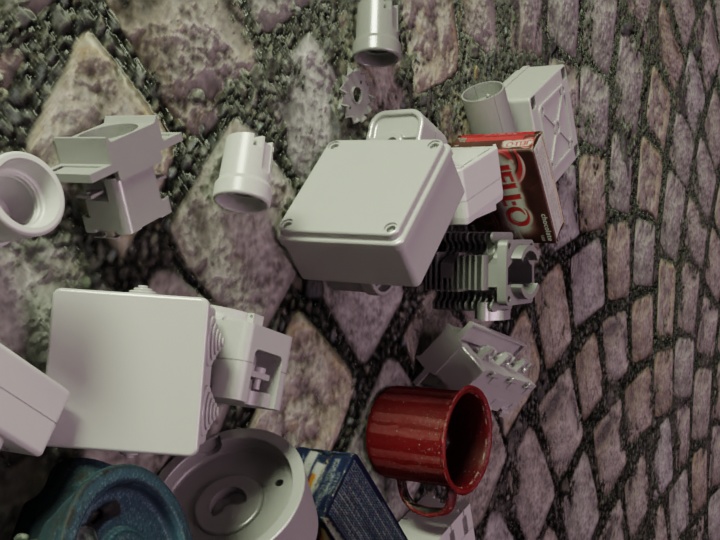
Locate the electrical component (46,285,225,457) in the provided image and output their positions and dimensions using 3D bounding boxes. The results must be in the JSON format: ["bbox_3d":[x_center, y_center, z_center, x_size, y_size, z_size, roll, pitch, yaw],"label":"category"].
[{"bbox_3d":[-0.130,0.058,0.619,0.048,0.100,0.099,81,13,-86],"label":"electrical component"}]

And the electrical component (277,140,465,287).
[{"bbox_3d":[0.010,-0.045,0.823,0.108,0.109,0.056,-62,142,-35],"label":"electrical component"}]

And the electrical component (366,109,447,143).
[{"bbox_3d":[0.038,-0.081,0.915,0.059,0.054,0.095,32,65,-54],"label":"electrical component"}]

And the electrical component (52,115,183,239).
[{"bbox_3d":[-0.144,-0.056,0.642,0.081,0.042,0.063,-37,123,-50],"label":"electrical component"}]

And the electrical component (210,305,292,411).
[{"bbox_3d":[-0.094,0.054,0.681,0.050,0.089,0.055,27,69,-55],"label":"electrical component"}]

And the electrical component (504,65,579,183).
[{"bbox_3d":[0.183,-0.149,1.138,0.109,0.056,0.108,-44,127,-48],"label":"electrical component"}]

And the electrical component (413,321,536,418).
[{"bbox_3d":[0.114,0.098,1.023,0.078,0.063,0.121,-48,148,13],"label":"electrical component"}]

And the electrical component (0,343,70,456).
[{"bbox_3d":[-0.201,0.081,0.554,0.065,0.047,0.076,50,51,-46],"label":"electrical component"}]

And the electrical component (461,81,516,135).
[{"bbox_3d":[0.132,-0.141,1.070,0.043,0.043,0.081,-52,133,-43],"label":"electrical component"}]

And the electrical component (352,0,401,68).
[{"bbox_3d":[0.014,-0.196,0.889,0.040,0.040,0.046,19,69,-56],"label":"electrical component"}]

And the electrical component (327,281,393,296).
[{"bbox_3d":[0.000,0.000,0.866,0.040,0.046,0.040,-4,94,-57],"label":"electrical component"}]

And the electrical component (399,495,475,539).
[{"bbox_3d":[0.064,0.252,0.974,0.089,0.050,0.055,-32,117,-53],"label":"electrical component"}]

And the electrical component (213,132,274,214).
[{"bbox_3d":[-0.079,-0.067,0.747,0.040,0.040,0.046,33,58,-53],"label":"electrical component"}]

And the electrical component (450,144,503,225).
[{"bbox_3d":[0.083,-0.072,0.978,0.096,0.062,0.061,-34,120,-52],"label":"electrical component"}]

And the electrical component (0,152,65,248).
[{"bbox_3d":[-0.188,-0.029,0.551,0.044,0.065,0.044,24,56,-42],"label":"electrical component"}]

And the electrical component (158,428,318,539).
[{"bbox_3d":[-0.079,0.163,0.698,0.108,0.108,0.060,-58,143,-38],"label":"electrical component"}]
